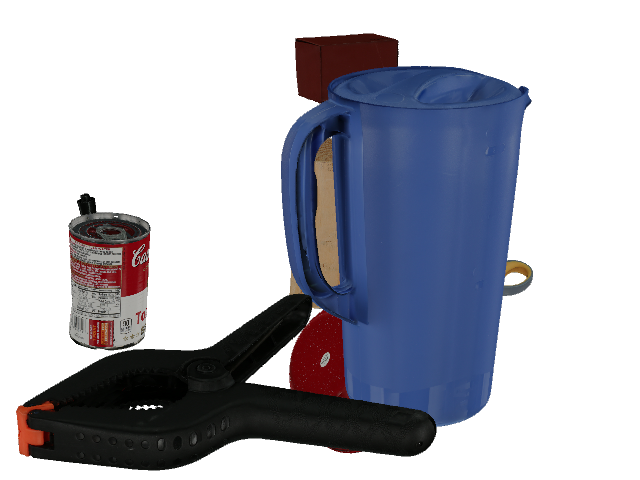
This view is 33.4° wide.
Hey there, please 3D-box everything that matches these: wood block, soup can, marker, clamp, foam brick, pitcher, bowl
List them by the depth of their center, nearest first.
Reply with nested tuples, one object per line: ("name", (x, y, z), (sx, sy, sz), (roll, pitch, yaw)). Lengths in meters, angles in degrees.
("clamp", (-0.062, 0.081, 0.594), (0.209, 0.036, 0.165), (-5, 24, -19))
("pitcher", (0.062, 0.005, 0.746), (0.149, 0.243, 0.144), (5, 21, 15))
("soup can", (-0.182, 0.035, 0.915), (0.068, 0.102, 0.068), (5, 20, -2))
("foam brick", (0.023, -0.151, 0.936), (0.078, 0.051, 0.053), (-8, 20, -23))
("bowl", (0.021, 0.120, 1.027), (0.162, 0.162, 0.055), (0, -19, 46))
("marker", (-0.242, 0.008, 1.147), (0.020, 0.121, 0.020), (-6, 21, 2))
("wood block", (0.010, -0.022, 1.394), (0.090, 0.206, 0.091), (4, 25, 0))

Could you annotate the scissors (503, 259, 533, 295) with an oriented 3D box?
("scissors", (0.140, 0.041, 1.147), (0.201, 0.016, 0.096), (-10, 40, -30))
